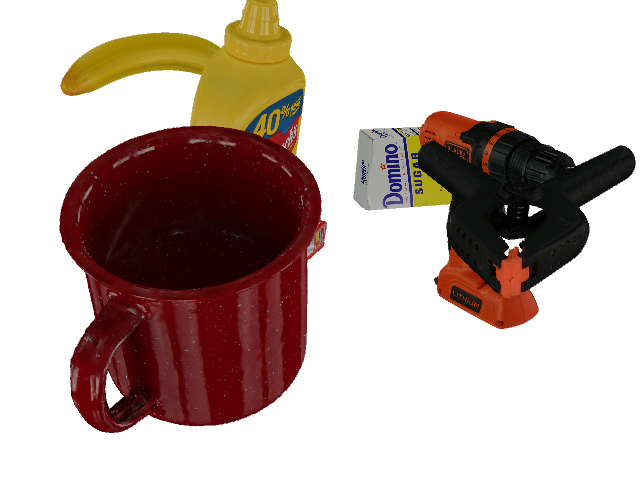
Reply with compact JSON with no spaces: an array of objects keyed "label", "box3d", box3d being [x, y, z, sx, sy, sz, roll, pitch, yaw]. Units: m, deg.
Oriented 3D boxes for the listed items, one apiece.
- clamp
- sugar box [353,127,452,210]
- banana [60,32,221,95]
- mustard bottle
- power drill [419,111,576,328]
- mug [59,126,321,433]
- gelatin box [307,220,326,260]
[{"label":"clamp","box3d":[0.131,-0.025,0.757,0.165,0.036,0.209,5,29,19]},{"label":"sugar box","box3d":[0.131,-0.090,1.293,0.176,0.093,0.048,-7,26,-22]},{"label":"banana","box3d":[-0.167,-0.177,1.060,0.197,0.070,0.037,-7,-39,-30]},{"label":"mustard bottle","box3d":[-0.048,-0.065,0.690,0.058,0.192,0.096,24,35,23]},{"label":"power drill","box3d":[0.164,-0.017,0.986,0.057,0.188,0.185,-17,27,-28]},{"label":"mug","box3d":[-0.051,0.024,0.399,0.093,0.081,0.117,19,47,19]},{"label":"gelatin box","box3d":[-0.050,-0.004,0.953,0.089,0.030,0.073,18,30,21]}]
